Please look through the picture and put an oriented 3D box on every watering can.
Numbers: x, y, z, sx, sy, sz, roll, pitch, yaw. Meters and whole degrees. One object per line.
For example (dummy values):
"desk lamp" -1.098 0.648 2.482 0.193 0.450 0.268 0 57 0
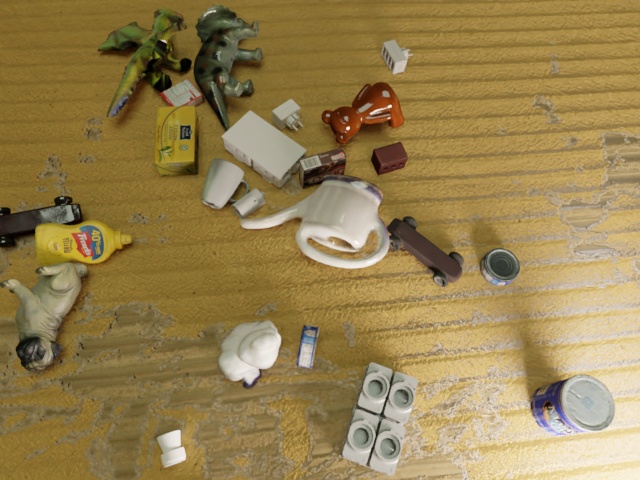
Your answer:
"watering can" 0.004 -0.061 1.205 0.349 0.102 0.228 19 64 13

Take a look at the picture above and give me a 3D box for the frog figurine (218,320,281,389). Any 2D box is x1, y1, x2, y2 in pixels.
"frog figurine" -0.142 0.215 1.028 0.138 0.156 0.124 -34 70 -17

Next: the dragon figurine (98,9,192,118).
"dragon figurine" -0.499 -0.504 1.401 0.244 0.119 0.417 25 62 26
